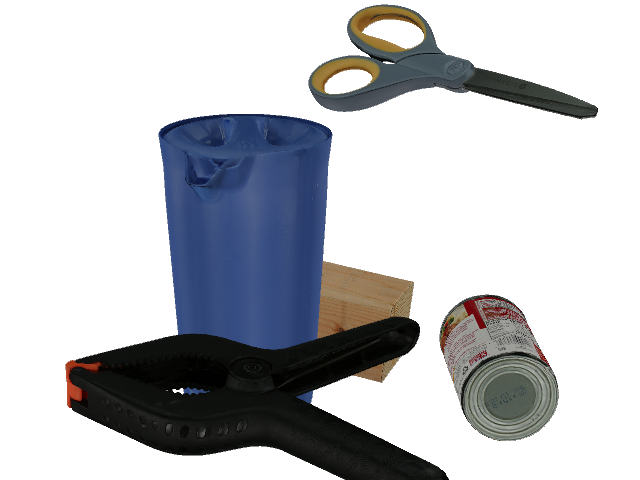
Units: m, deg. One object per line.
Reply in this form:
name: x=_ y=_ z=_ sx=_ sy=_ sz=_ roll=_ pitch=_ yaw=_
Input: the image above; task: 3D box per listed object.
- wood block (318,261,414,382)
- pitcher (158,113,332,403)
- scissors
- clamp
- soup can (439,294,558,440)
wood block: x=-0.012 y=0.077 z=1.179 sx=0.206 sy=0.091 sz=0.090 roll=13 pitch=22 yaw=17
pitcher: x=-0.054 y=0.021 z=0.866 sx=0.149 sy=0.243 sz=0.145 roll=-8 pitch=22 yaw=-24
scissors: x=0.063 y=-0.090 z=0.637 sx=0.096 sy=0.016 sz=0.202 roll=-38 pitch=43 yaw=-6
clamp: x=-0.033 y=0.081 z=0.595 sx=0.210 sy=0.036 sz=0.164 roll=6 pitch=25 yaw=4
soup can: x=0.125 y=0.088 z=0.759 sx=0.068 sy=0.068 sz=0.102 roll=0 pitch=19 yaw=-2
